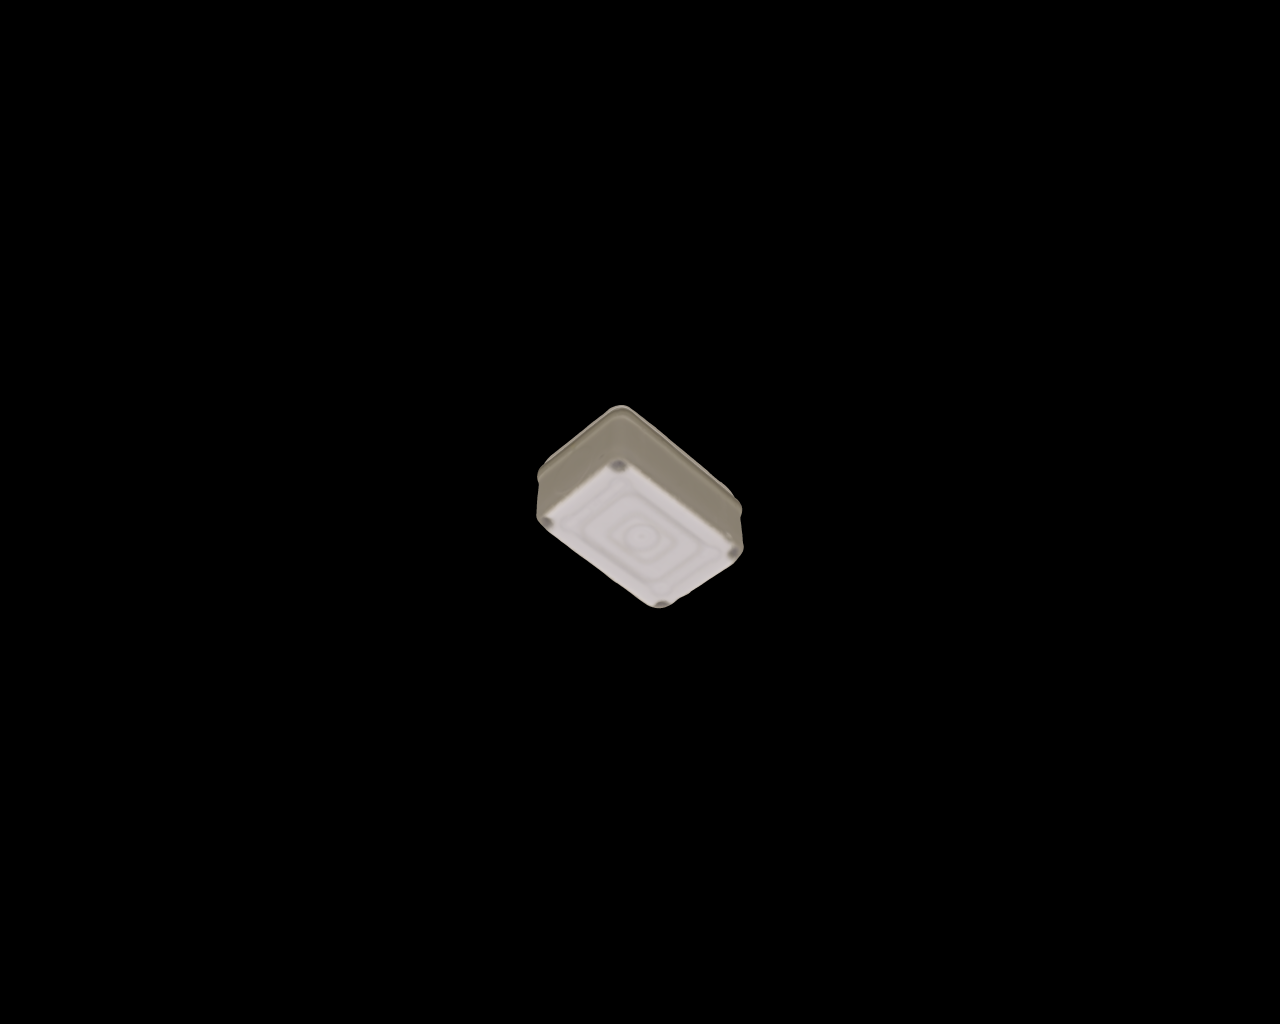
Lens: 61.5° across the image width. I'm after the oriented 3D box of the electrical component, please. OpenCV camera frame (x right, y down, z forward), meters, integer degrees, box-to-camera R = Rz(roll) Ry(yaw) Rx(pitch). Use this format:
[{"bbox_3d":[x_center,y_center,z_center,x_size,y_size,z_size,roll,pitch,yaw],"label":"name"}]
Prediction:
[{"bbox_3d":[0.001,-0.003,0.650,0.078,0.057,0.113,-36,-58,27],"label":"electrical component"}]
